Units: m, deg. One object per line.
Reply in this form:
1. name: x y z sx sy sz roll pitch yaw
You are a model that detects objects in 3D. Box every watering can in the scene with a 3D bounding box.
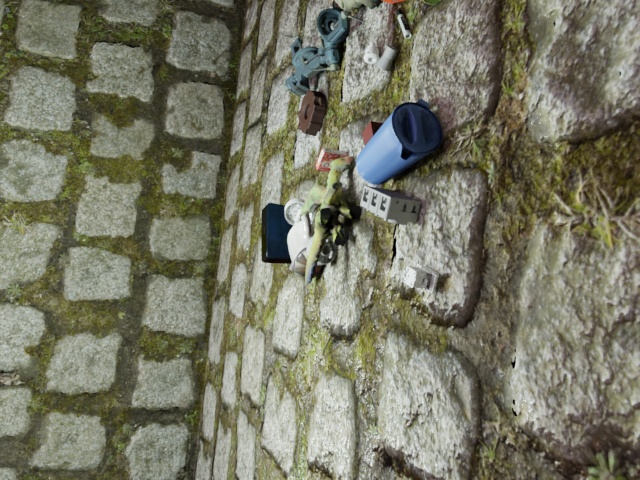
1. watering can: -0.061 0.052 1.822 0.230 0.104 0.339 -107 19 -45

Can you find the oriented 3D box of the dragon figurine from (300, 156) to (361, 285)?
1. dragon figurine: 0.005 -0.082 1.621 0.409 0.121 0.245 -62 26 4
